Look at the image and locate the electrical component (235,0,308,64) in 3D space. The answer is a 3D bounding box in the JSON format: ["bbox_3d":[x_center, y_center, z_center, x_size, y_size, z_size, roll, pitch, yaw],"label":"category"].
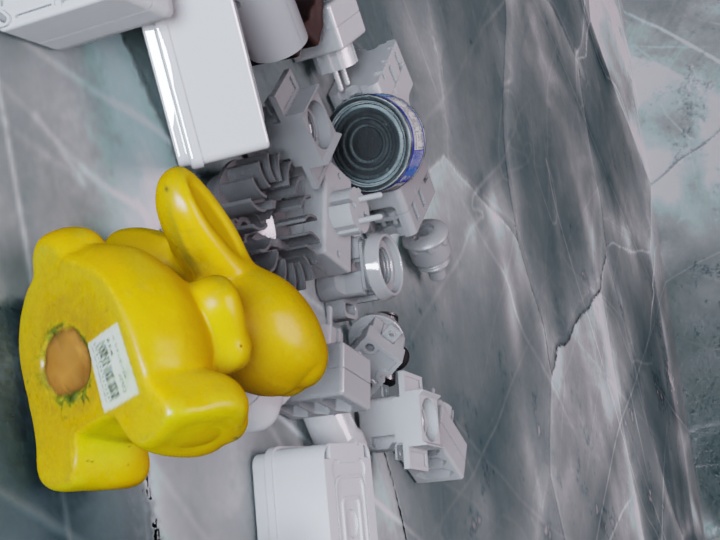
[{"bbox_3d":[-0.068,-0.183,0.712,0.043,0.043,0.081,-75,153,-45],"label":"electrical component"}]

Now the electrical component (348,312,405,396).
[{"bbox_3d":[0.011,0.066,0.892,0.048,0.066,0.055,36,26,-8],"label":"electrical component"}]

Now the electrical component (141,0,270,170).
[{"bbox_3d":[-0.097,-0.120,0.665,0.109,0.056,0.108,-146,-138,-79],"label":"electrical component"}]

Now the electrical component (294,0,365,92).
[{"bbox_3d":[-0.025,-0.192,0.926,0.065,0.047,0.076,-55,130,-59],"label":"electrical component"}]

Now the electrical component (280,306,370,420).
[{"bbox_3d":[-0.031,0.063,0.781,0.047,0.066,0.076,39,45,-56],"label":"electrical component"}]

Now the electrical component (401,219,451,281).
[{"bbox_3d":[0.071,-0.017,1.074,0.048,0.048,0.062,-74,151,-46],"label":"electrical component"}]

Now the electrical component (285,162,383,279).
[{"bbox_3d":[-0.017,-0.044,0.846,0.047,0.076,0.083,39,46,-56],"label":"electrical component"}]

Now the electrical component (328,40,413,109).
[{"bbox_3d":[0.013,-0.164,0.995,0.089,0.050,0.055,-70,142,-50],"label":"electrical component"}]

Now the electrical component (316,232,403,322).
[{"bbox_3d":[0.000,0.000,0.889,0.058,0.057,0.078,19,63,-63],"label":"electrical component"}]

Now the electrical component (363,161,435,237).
[{"bbox_3d":[0.030,-0.074,0.998,0.089,0.050,0.055,-63,137,-55],"label":"electrical component"}]

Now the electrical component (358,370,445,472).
[{"bbox_3d":[0.033,0.129,0.902,0.042,0.064,0.081,28,55,-60],"label":"electrical component"}]

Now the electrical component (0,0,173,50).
[{"bbox_3d":[-0.144,-0.163,0.582,0.061,0.096,0.061,5,76,-67],"label":"electrical component"}]

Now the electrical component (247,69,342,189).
[{"bbox_3d":[-0.055,-0.102,0.800,0.042,0.064,0.081,-71,143,-50],"label":"electrical component"}]

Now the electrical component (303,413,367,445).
[{"bbox_3d":[-0.021,0.120,0.816,0.046,0.040,0.040,67,26,-12],"label":"electrical component"}]

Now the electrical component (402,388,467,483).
[{"bbox_3d":[0.066,0.145,0.991,0.076,0.047,0.065,-78,148,-41],"label":"electrical component"}]

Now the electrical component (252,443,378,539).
[{"bbox_3d":[-0.030,0.178,0.747,0.078,0.057,0.113,18,64,-63],"label":"electrical component"}]

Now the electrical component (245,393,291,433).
[{"bbox_3d":[-0.076,0.057,0.697,0.095,0.054,0.059,-78,148,-42],"label":"electrical component"}]
